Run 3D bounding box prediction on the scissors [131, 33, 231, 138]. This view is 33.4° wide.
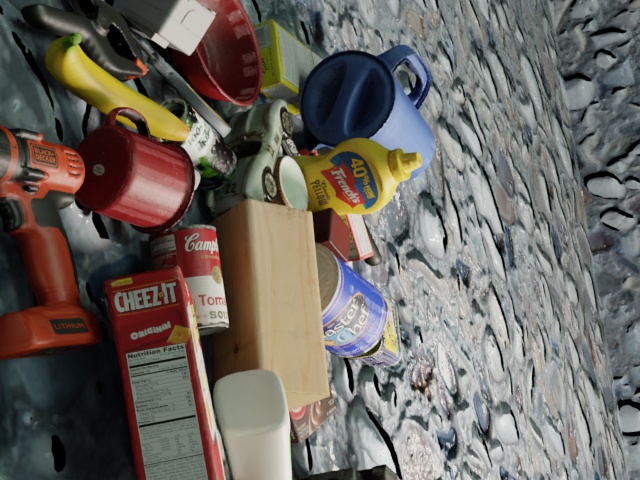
[{"bbox_3d":[-0.172,-0.188,1.157,0.201,0.016,0.096,46,0,-15],"label":"scissors"}]

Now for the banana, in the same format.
[{"bbox_3d":[-0.202,-0.142,1.019,0.197,0.070,0.037,37,76,-57],"label":"banana"}]

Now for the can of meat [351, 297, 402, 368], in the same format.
[{"bbox_3d":[0.071,0.120,1.462,0.083,0.058,0.102,34,47,-58],"label":"can of meat"}]

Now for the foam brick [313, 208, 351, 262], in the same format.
[{"bbox_3d":[-0.009,0.002,1.334,0.051,0.078,0.053,49,37,-46],"label":"foam brick"}]

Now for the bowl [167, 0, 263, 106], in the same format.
[{"bbox_3d":[-0.130,-0.225,1.233,0.162,0.055,0.162,43,39,-49],"label":"bowl"}]

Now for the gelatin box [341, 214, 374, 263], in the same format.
[{"bbox_3d":[0.027,-0.014,1.420,0.030,0.073,0.089,-24,98,-40],"label":"gelatin box"}]

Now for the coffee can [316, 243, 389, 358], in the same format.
[{"bbox_3d":[0.009,0.075,1.296,0.140,0.103,0.103,38,43,-53],"label":"coffee can"}]

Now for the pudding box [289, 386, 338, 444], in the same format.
[{"bbox_3d":[-0.028,0.177,1.234,0.113,0.039,0.090,-28,100,-66],"label":"pudding box"}]

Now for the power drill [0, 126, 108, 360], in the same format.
[{"bbox_3d":[-0.243,-0.001,0.852,0.184,0.057,0.187,8,69,-64],"label":"power drill"}]

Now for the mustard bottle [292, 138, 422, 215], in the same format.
[{"bbox_3d":[0.037,-0.076,1.338,0.096,0.192,0.058,68,25,-14],"label":"mustard bottle"}]

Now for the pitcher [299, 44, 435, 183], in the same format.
[{"bbox_3d":[0.084,-0.166,1.471,0.242,0.149,0.145,28,63,-65],"label":"pitcher"}]

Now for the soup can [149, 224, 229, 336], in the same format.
[{"bbox_3d":[-0.130,0.042,1.060,0.068,0.069,0.102,14,65,-63],"label":"soup can"}]

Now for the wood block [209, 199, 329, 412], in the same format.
[{"bbox_3d":[-0.059,0.073,1.137,0.090,0.091,0.206,11,64,-36],"label":"wood block"}]

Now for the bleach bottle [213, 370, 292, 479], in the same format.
[{"bbox_3d":[-0.054,0.258,1.047,0.102,0.068,0.251,-110,-167,-61],"label":"bleach bottle"}]

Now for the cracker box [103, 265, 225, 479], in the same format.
[{"bbox_3d":[-0.130,0.142,0.922,0.164,0.072,0.214,109,-30,-79],"label":"cracker box"}]

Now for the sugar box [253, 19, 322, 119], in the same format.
[{"bbox_3d":[-0.035,-0.222,1.451,0.176,0.048,0.093,29,50,-63],"label":"sugar box"}]

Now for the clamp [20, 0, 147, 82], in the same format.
[{"bbox_3d":[-0.227,-0.222,1.042,0.171,0.039,0.120,44,45,-57],"label":"clamp"}]

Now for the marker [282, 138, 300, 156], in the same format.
[{"bbox_3d":[-0.043,-0.126,1.407,0.121,0.020,0.020,62,27,-26],"label":"marker"}]

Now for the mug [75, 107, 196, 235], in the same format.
[{"bbox_3d":[-0.178,-0.070,0.996,0.081,0.093,0.117,20,62,-55],"label":"mug"}]

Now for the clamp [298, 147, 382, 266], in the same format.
[{"bbox_3d":[0.031,-0.080,1.517,0.209,0.036,0.164,47,33,-41],"label":"clamp"}]
